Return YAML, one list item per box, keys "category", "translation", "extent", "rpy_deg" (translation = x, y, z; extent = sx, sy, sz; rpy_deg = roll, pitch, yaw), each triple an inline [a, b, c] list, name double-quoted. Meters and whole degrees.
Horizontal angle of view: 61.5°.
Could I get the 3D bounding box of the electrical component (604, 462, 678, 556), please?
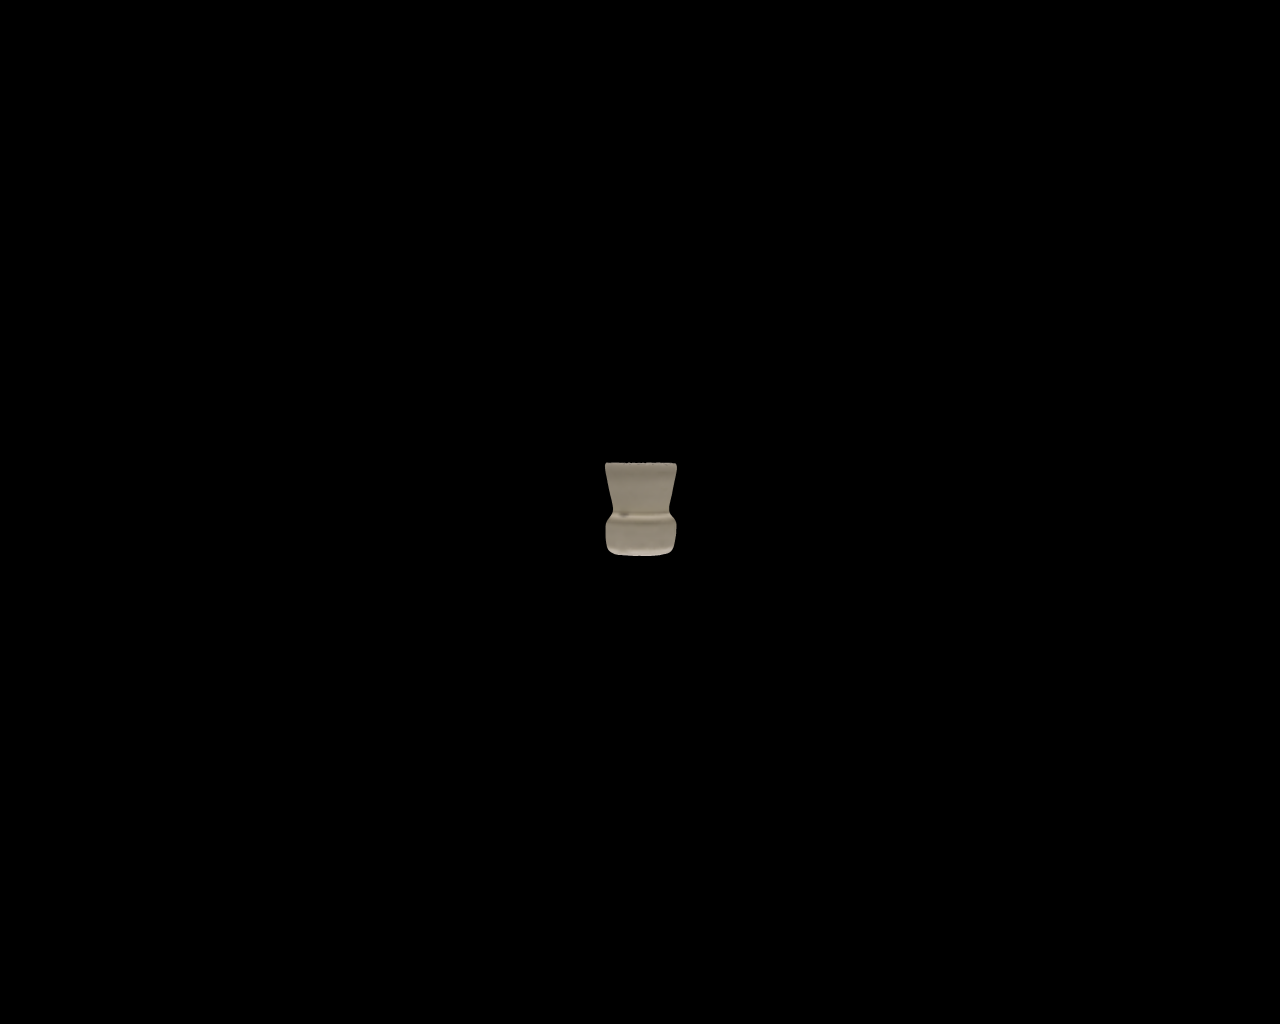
- category: "electrical component"
  translation: [0.001, -0.003, 0.650]
  extent: [0.045, 0.055, 0.045]
  rpy_deg: [0, 3, 0]
